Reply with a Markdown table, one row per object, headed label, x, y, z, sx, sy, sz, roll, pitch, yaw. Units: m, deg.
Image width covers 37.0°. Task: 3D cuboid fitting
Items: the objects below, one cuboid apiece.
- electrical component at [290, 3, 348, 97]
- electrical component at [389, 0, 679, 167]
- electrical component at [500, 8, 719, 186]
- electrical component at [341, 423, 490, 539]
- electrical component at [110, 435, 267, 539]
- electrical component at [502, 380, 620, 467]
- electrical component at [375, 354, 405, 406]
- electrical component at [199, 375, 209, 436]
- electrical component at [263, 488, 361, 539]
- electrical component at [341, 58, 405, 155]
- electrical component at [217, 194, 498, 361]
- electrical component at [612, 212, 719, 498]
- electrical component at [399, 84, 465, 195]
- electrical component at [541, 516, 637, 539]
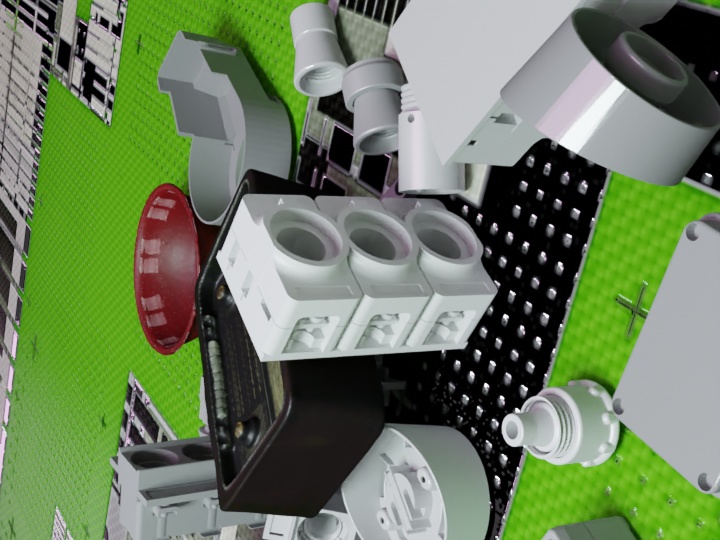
| label | x | y | z | sx | sy | sz | roll | pitch | yaw |
| --- | --- | --- | --- | --- | --- | --- | --- | --- | --- |
| electrical component | -0.033 | -0.173 | 0.832 | 0.044 | 0.044 | 0.065 | -42 | 51 | 50 |
| electrical component | 0.100 | -0.155 | 0.602 | 0.186 | 0.060 | 0.105 | -50 | 50 | 45 |
| electrical component | 0.125 | -0.081 | 0.531 | 0.064 | 0.099 | 0.099 | -54 | 47 | 34 |
| electrical component | 0.036 | 0.147 | 0.698 | 0.099 | 0.064 | 0.099 | -2 | 88 | 58 |
| electrical component | -0.120 | 0.165 | 0.824 | 0.079 | 0.121 | 0.063 | 26 | 114 | 55 |
| electrical component | 0.107 | 0.085 | 0.589 | 0.048 | 0.062 | 0.048 | 0 | 90 | 58 |
| electrical component | -0.006 | 0.064 | 0.785 | 0.081 | 0.042 | 0.063 | 12 | 98 | 57 |
| electrical component | -0.110 | 0.123 | 0.934 | 0.078 | 0.058 | 0.057 | 13 | 98 | 57 |
| electrical component | -0.027 | 0.178 | 0.790 | 0.063 | 0.081 | 0.042 | -95 | 18 | -70 |
| electrical component | 0.013 | -0.114 | 0.754 | 0.045 | 0.045 | 0.055 | -36 | 60 | 52 |
| electrical component | 0.000 | 0.000 | 0.675 | 0.089 | 0.150 | 0.061 | 62 | 139 | 37 |
| electrical component | 0.173 | 0.038 | 0.489 | 0.078 | 0.057 | 0.113 | 45 | 126 | 48 |
| electrical component | 0.047 | -0.091 | 0.702 | 0.043 | 0.043 | 0.081 | -1 | 89 | 58 |
| electrical component | 0.126 | 0.186 | 0.560 | 0.096 | 0.061 | 0.061 | 59 | 136 | 39 |
